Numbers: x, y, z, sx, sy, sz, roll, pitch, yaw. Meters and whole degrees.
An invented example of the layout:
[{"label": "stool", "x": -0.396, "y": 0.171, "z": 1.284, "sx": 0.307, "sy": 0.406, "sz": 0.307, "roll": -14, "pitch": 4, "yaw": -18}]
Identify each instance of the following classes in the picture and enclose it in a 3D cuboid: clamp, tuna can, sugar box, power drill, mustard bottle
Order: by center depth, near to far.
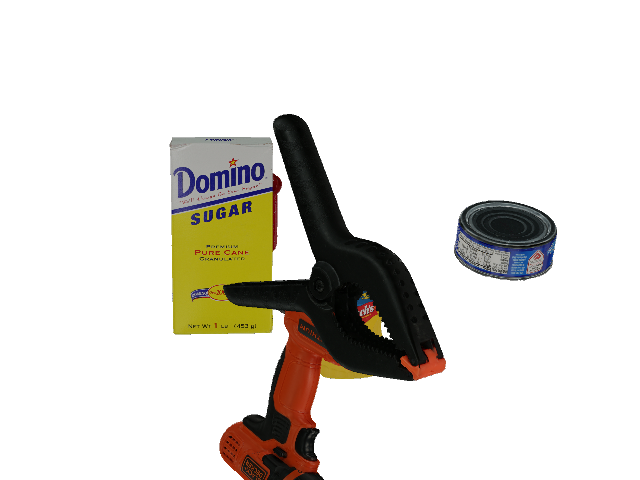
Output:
[{"label": "clamp", "x": 0.011, "y": 0.018, "z": 0.746, "sx": 0.036, "sy": 0.165, "sz": 0.210, "roll": -11, "pitch": 35, "yaw": -40}, {"label": "tuna can", "x": 0.160, "y": -0.002, "z": 0.921, "sx": 0.086, "sy": 0.034, "sz": 0.086, "roll": 2, "pitch": 29, "yaw": -2}, {"label": "power drill", "x": -0.006, "y": 0.163, "z": 0.966, "sx": 0.057, "sy": 0.188, "sz": 0.185, "roll": 12, "pitch": 13, "yaw": -46}, {"label": "sugar box", "x": -0.089, "y": -0.004, "z": 0.968, "sx": 0.093, "sy": 0.176, "sz": 0.048, "roll": -1, "pitch": 15, "yaw": -5}, {"label": "mustard bottle", "x": 0.043, "y": 0.091, "z": 1.444, "sx": 0.096, "sy": 0.192, "sz": 0.058, "roll": -2, "pitch": 20, "yaw": -6}]

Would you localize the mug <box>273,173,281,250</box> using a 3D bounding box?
[{"label": "mug", "x": -0.101, "y": -0.026, "z": 1.205, "sx": 0.117, "sy": 0.081, "sz": 0.093, "roll": -7, "pitch": 30, "yaw": -14}]
